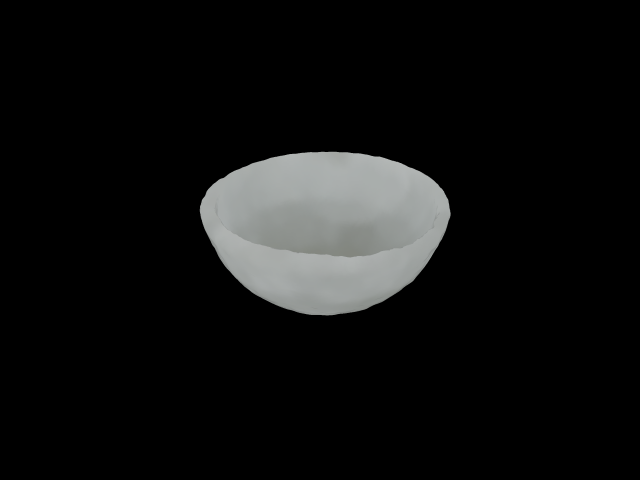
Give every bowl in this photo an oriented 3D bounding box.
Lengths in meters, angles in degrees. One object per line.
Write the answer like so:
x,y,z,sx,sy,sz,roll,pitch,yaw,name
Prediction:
0.004,0.001,0.400,0.167,0.075,0.167,0,30,0,bowl
